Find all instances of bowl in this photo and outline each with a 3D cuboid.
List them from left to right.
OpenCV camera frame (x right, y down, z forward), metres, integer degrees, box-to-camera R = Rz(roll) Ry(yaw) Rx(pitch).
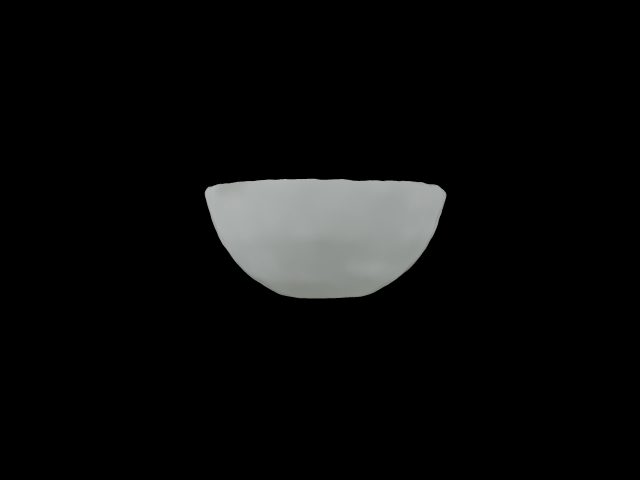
[{"bbox_3d":[0.004,0.001,0.400,0.167,0.075,0.167,0,0,0],"label":"bowl"}]
